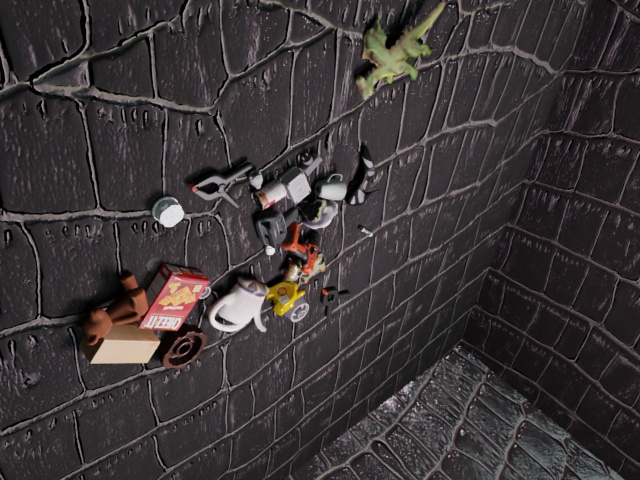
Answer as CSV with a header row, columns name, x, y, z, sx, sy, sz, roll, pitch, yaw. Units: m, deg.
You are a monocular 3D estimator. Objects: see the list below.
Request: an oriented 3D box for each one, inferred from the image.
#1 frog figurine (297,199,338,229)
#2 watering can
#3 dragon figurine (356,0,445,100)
name,x,y,z,sx,sy,sz,roll,pitch,yaw
frog figurine,0.006,-0.098,1.940,0.136,0.124,0.159,-26,162,22
watering can,-0.271,0.251,1.941,0.223,0.105,0.345,-56,146,7
dragon figurine,0.249,-0.655,1.728,0.242,0.124,0.406,12,110,-44
